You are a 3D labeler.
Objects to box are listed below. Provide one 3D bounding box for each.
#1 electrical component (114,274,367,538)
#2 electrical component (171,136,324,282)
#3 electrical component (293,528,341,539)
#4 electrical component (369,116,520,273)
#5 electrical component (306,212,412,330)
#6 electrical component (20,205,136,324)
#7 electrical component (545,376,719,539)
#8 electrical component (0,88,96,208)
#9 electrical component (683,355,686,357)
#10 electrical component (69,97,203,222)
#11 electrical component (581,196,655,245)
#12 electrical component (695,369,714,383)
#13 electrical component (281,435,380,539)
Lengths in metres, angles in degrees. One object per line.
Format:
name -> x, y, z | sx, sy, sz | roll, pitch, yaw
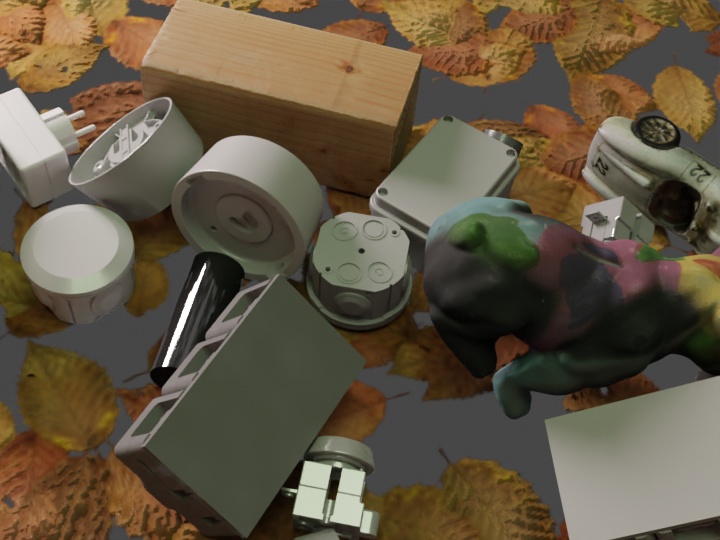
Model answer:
electrical component -> -0.078, 0.090, 0.713 | 0.089, 0.062, 0.150 | 46, 57, -16
electrical component -> -0.079, -0.051, 0.803 | 0.108, 0.108, 0.060 | 20, 50, 10
electrical component -> -0.041, 0.187, 0.677 | 0.065, 0.044, 0.044 | -12, 56, -18
electrical component -> 0.066, -0.059, 0.847 | 0.078, 0.057, 0.113 | 31, 59, 17
electrical component -> 0.000, 0.000, 0.804 | 0.080, 0.051, 0.080 | 2, 56, -2
electrical component -> -0.205, -0.004, 0.793 | 0.080, 0.051, 0.080 | 2, 55, -3
electrical component -> 0.205, 0.129, 0.687 | 0.150, 0.061, 0.089 | -17, 54, 15
electrical component -> -0.251, -0.106, 0.863 | 0.076, 0.047, 0.083 | -29, 62, -22
electrical component -> 0.246, 0.031, 0.799 | 0.055, 0.055, 0.047 | -25, 64, -20
electrical component -> -0.172, -0.088, 0.828 | 0.099, 0.064, 0.099 | -21, 46, 23
electrical component -> 0.196, -0.019, 0.831 | 0.066, 0.048, 0.055 | 36, 58, -32
electrical component -> 0.272, 0.092, 0.756 | 0.078, 0.058, 0.057 | -12, 59, -12
electrical component -> -0.017, 0.142, 0.707 | 0.066, 0.048, 0.055 | 10, 62, 3
